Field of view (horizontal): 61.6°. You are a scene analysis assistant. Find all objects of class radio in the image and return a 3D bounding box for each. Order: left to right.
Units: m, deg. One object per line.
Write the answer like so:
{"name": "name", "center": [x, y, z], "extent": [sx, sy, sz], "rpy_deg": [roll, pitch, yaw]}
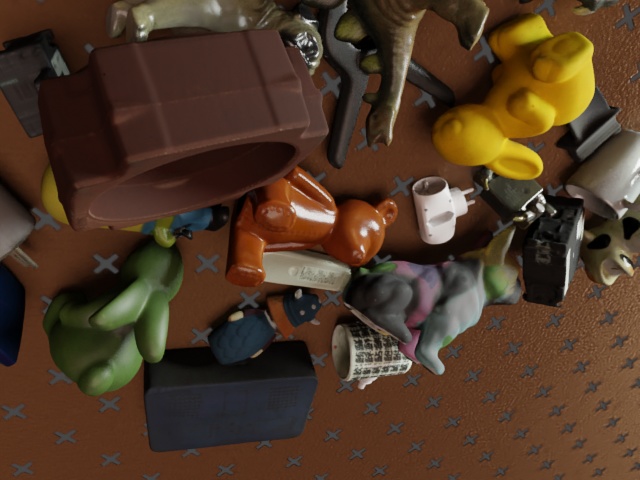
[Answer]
{"name": "radio", "center": [-0.127, 0.219, 0.753], "extent": [0.230, 0.073, 0.131], "rpy_deg": [0, 122, -16]}

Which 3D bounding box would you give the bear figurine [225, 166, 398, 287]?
{"name": "bear figurine", "center": [-0.001, -0.005, 0.617], "extent": [0.196, 0.132, 0.120], "rpy_deg": [20, 122, -22]}

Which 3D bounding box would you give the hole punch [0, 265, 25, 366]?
{"name": "hole punch", "center": [-0.364, 0.068, 0.546], "extent": [0.092, 0.142, 0.115], "rpy_deg": [-7, 137, -12]}

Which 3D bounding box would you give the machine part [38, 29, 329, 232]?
{"name": "machine part", "center": [-0.112, -0.083, 0.438], "extent": [0.201, 0.201, 0.087], "rpy_deg": [-17, 87, -26]}

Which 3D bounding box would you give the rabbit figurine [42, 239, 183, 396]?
{"name": "rabbit figurine", "center": [-0.220, 0.073, 0.596], "extent": [0.121, 0.159, 0.170], "rpy_deg": [35, 91, -22]}

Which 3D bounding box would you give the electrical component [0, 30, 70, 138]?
{"name": "electrical component", "center": [-0.242, -0.129, 0.461], "extent": [0.048, 0.119, 0.074], "rpy_deg": [-20, 128, -6]}

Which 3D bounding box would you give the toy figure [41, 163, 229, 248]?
{"name": "toy figure", "center": [-0.190, -0.042, 0.558], "extent": [0.180, 0.082, 0.089], "rpy_deg": [12, 119, -28]}

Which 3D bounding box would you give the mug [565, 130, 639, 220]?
{"name": "mug", "center": [0.399, -0.088, 0.708], "extent": [0.080, 0.110, 0.107], "rpy_deg": [34, 94, -28]}

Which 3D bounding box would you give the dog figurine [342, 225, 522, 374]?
{"name": "dog figurine", "center": [0.160, 0.052, 0.705], "extent": [0.191, 0.108, 0.219], "rpy_deg": [40, 79, -1]}

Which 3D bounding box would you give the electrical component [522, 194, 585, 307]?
{"name": "electrical component", "center": [0.319, 0.007, 0.731], "extent": [0.134, 0.058, 0.114], "rpy_deg": [-50, 140, -39]}

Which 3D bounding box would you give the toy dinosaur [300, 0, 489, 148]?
{"name": "toy dinosaur", "center": [0.057, -0.309, 0.416], "extent": [0.199, 0.105, 0.470], "rpy_deg": [8, 107, 7]}

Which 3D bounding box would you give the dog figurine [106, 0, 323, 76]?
{"name": "dog figurine", "center": [-0.077, -0.231, 0.474], "extent": [0.190, 0.121, 0.172], "rpy_deg": [-3, 127, -33]}

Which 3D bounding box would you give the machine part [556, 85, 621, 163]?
{"name": "machine part", "center": [0.328, -0.160, 0.675], "extent": [0.084, 0.039, 0.138], "rpy_deg": [-37, 127, 14]}

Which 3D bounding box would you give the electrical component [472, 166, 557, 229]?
{"name": "electrical component", "center": [0.244, -0.059, 0.680], "extent": [0.078, 0.102, 0.045], "rpy_deg": [-30, 163, -16]}

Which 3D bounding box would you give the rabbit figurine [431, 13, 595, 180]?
{"name": "rabbit figurine", "center": [0.203, -0.143, 0.605], "extent": [0.173, 0.122, 0.162], "rpy_deg": [-35, 141, -1]}

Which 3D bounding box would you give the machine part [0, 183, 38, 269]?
{"name": "machine part", "center": [-0.355, -0.055, 0.497], "extent": [0.079, 0.079, 0.243], "rpy_deg": [-29, 126, 2]}

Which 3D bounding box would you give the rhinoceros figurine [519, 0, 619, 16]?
{"name": "rhinoceros figurine", "center": [0.213, -0.270, 0.525], "extent": [0.190, 0.112, 0.073], "rpy_deg": [9, 95, -8]}

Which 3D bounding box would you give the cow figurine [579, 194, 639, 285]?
{"name": "cow figurine", "center": [0.444, -0.023, 0.764], "extent": [0.085, 0.127, 0.195], "rpy_deg": [31, 94, -32]}

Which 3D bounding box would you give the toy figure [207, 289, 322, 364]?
{"name": "toy figure", "center": [-0.071, 0.108, 0.708], "extent": [0.154, 0.058, 0.064], "rpy_deg": [-27, 138, -6]}
